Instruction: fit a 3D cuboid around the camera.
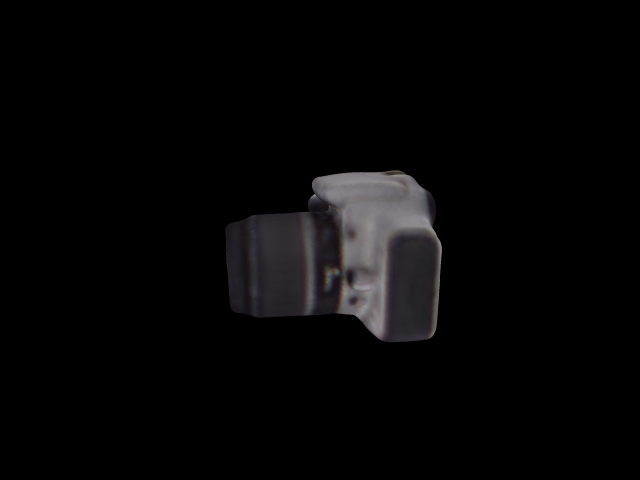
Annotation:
[{"bbox_3d":[0.004,0.001,0.400,0.137,0.101,0.143,-3,15,-9],"label":"camera"}]
